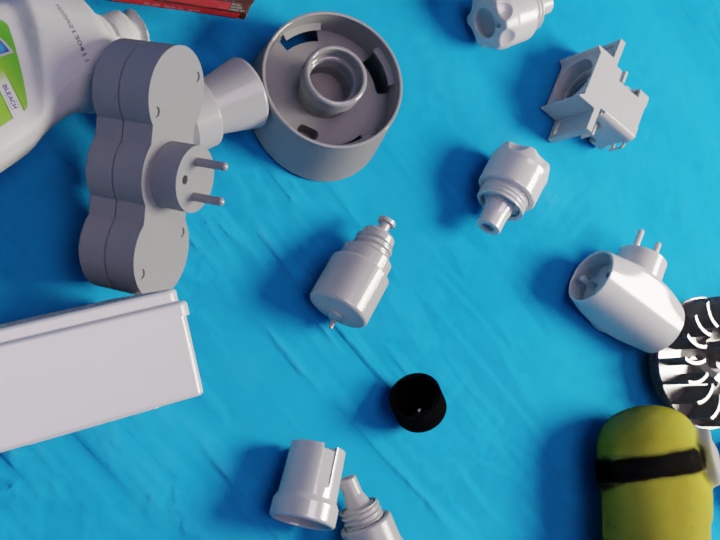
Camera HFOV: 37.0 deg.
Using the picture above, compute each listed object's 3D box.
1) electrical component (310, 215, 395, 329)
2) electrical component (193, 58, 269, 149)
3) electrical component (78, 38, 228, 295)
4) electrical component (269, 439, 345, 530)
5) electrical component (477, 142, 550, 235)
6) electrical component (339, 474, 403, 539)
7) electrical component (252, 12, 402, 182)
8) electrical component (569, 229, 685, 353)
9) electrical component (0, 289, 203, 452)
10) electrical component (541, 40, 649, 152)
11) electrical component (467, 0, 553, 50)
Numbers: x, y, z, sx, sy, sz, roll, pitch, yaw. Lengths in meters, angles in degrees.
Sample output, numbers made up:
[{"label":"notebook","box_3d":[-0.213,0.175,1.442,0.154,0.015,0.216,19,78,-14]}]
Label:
[{"label":"electrical component","box_3d":[0.000,0.000,0.679,0.040,0.040,0.078,38,67,-20]},{"label":"electrical component","box_3d":[-0.089,-0.096,0.638,0.055,0.045,0.045,-28,98,-29]},{"label":"electrical component","box_3d":[-0.104,-0.052,0.582,0.052,0.074,0.138,-15,115,-65]},{"label":"electrical component","box_3d":[-0.030,0.129,0.645,0.040,0.040,0.046,24,66,-25]},{"label":"electrical component","box_3d":[0.101,-0.054,0.743,0.043,0.043,0.062,38,68,-20]},{"label":"electrical component","box_3d":[0.003,0.156,0.663,0.035,0.035,0.061,-24,93,-30]},{"label":"electrical component","box_3d":[-0.023,-0.111,0.681,0.099,0.064,0.099,4,76,-17]},{"label":"electrical component","box_3d":[0.202,0.008,0.791,0.077,0.044,0.079,33,68,-22]},{"label":"electrical component","box_3d":[-0.151,0.050,0.545,0.109,0.109,0.056,-14,93,-31]},{"label":"electrical component","box_3d":[0.177,-0.125,0.797,0.064,0.042,0.081,34,69,-24]},{"label":"electrical component","box_3d":[0.111,-0.183,0.766,0.062,0.043,0.043,-26,96,-31]}]
